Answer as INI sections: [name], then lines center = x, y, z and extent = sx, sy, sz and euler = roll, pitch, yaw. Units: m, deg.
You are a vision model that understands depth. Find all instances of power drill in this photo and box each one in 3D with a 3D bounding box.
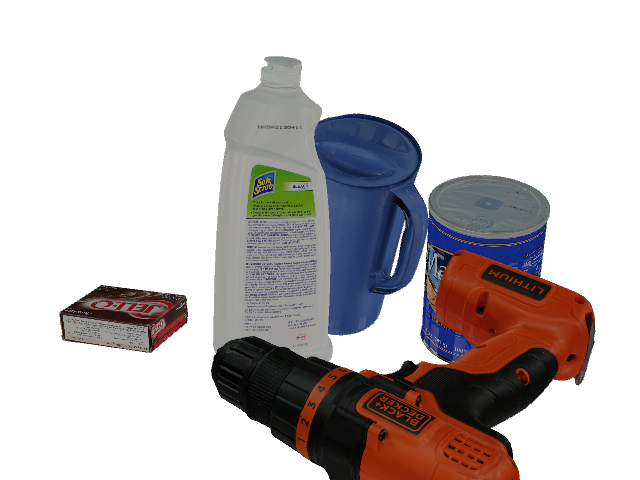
[power drill]
center = 0.057, 0.072, 0.606
extent = 0.185, 0.057, 0.187
euler = 24, 38, 29

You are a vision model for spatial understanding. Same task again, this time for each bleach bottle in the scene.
[bleach bottle]
center = -0.032, -0.021, 0.859
extent = 0.102, 0.251, 0.068
euler = -4, 21, -23

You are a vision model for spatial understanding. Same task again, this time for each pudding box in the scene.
[pudding box]
center = -0.216, 0.085, 1.177
extent = 0.114, 0.039, 0.090
euler = 4, 18, 19

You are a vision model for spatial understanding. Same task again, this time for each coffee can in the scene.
[coffee can]
center = 0.143, 0.027, 0.940
extent = 0.103, 0.140, 0.103
euler = 0, 30, 0

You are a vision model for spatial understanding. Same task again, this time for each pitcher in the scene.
[pitcher]
center = 0.037, -0.005, 1.196
extent = 0.145, 0.243, 0.149
euler = 7, 40, 0
